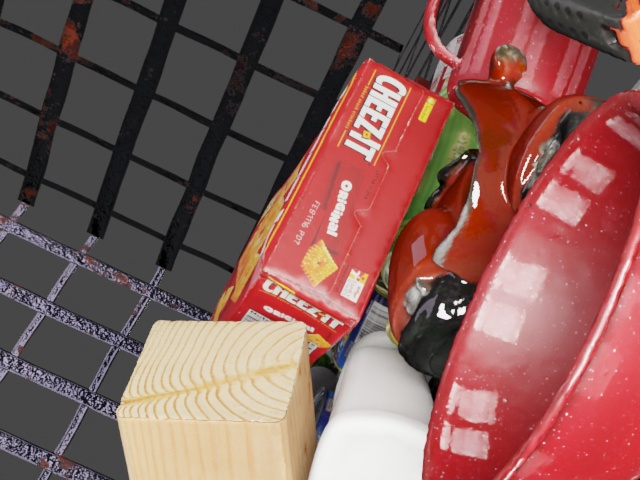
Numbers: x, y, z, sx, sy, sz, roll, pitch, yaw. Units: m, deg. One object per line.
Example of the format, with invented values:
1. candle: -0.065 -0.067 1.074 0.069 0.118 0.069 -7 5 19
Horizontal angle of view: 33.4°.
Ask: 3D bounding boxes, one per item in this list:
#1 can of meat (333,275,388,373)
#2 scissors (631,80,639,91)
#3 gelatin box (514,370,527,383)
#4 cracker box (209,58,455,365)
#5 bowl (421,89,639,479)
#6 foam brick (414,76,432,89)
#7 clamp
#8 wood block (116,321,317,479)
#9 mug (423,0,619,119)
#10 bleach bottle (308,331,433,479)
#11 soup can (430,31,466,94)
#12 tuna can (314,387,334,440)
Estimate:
1. can of meat: 0.051 0.058 0.839 0.102 0.057 0.084 -71 5 -66
2. scissors: 0.138 -0.043 0.590 0.096 0.016 0.202 -70 7 -55
3. gelatin box: 0.085 0.066 0.489 0.073 0.030 0.089 -70 6 -46
4. cracker box: -0.005 0.001 0.718 0.164 0.072 0.214 -65 6 -25
5. bowl: 0.094 0.032 0.370 0.162 0.055 0.162 -156 92 -86
6. foam brick: 0.106 -0.099 0.958 0.051 0.078 0.053 -60 6 44
7. clamp: 0.145 -0.159 0.575 0.165 0.036 0.210 -13 39 24
8. wood block: -0.049 0.157 0.623 0.090 0.091 0.206 -76 -15 -59
9. mug: 0.117 -0.119 0.657 0.081 0.117 0.093 -70 15 -11
10. bleach bottle: 0.035 0.107 0.642 0.250 0.068 0.103 -71 -5 -76
11. soup can: 0.128 -0.125 0.901 0.102 0.068 0.069 -68 5 -47
12. tuna can: 0.000 0.176 0.947 0.086 0.033 0.086 -156 92 -87
